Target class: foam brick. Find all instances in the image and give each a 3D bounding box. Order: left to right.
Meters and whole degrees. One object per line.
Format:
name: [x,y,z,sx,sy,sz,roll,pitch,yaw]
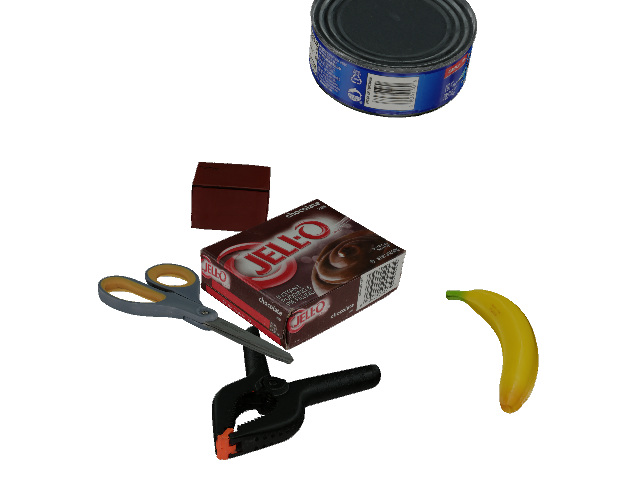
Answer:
foam brick: [-0.090,-0.044,1.088,0.078,0.051,0.053,4,31,0]

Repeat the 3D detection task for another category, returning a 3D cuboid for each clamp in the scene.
clamp: [-0.039,0.160,1.094,0.165,0.036,0.209,12,27,16]

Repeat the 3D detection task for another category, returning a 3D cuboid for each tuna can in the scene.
tuna can: [0.037,-0.103,0.557,0.086,0.086,0.034,0,-43,-4]

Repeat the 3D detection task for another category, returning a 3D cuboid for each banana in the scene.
banana: [0.196,0.109,1.144,0.069,0.037,0.198,-25,35,3]

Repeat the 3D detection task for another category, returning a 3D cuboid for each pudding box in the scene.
pudding box: [-0.012,0.020,0.730,0.113,0.039,0.090,-23,43,-39]

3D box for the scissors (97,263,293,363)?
scissors: [-0.093,0.056,0.899,0.202,0.016,0.096,14,26,22]
